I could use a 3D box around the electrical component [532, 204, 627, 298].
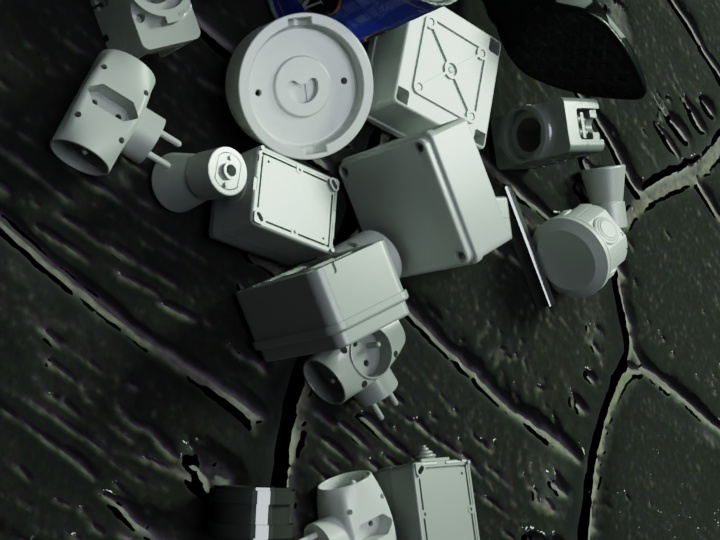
[{"bbox_3d":[0.205,-0.019,1.004,0.051,0.080,0.080,-33,104,-42],"label":"electrical component"}]

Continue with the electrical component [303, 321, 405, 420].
[{"bbox_3d":[0.005,0.081,0.852,0.077,0.044,0.079,-41,108,-35],"label":"electrical component"}]

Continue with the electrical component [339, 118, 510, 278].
[{"bbox_3d":[0.051,-0.055,0.868,0.056,0.109,0.108,-29,101,-40],"label":"electrical component"}]

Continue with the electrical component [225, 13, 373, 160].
[{"bbox_3d":[-0.051,-0.141,0.825,0.108,0.060,0.108,-5,102,-24],"label":"electrical component"}]

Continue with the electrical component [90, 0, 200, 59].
[{"bbox_3d":[-0.156,-0.197,0.760,0.050,0.056,0.089,-24,98,-38],"label":"electrical component"}]

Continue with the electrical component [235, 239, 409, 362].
[{"bbox_3d":[-0.028,0.024,0.791,0.078,0.113,0.057,-25,96,-38],"label":"electrical component"}]

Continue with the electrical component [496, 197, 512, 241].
[{"bbox_3d":[0.090,-0.059,0.939,0.066,0.047,0.076,-4,85,-39],"label":"electrical component"}]

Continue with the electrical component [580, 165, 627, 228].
[{"bbox_3d":[0.245,-0.070,1.068,0.044,0.044,0.065,-10,94,-39],"label":"electrical component"}]

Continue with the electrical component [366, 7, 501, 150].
[{"bbox_3d":[0.060,-0.165,0.925,0.109,0.056,0.108,23,70,-34],"label":"electrical component"}]

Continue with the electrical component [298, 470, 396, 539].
[{"bbox_3d":[-0.016,0.202,0.818,0.079,0.043,0.077,-17,94,-38],"label":"electrical component"}]

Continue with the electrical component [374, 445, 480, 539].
[{"bbox_3d":[0.051,0.190,0.866,0.062,0.061,0.096,4,73,-38],"label":"electrical component"}]

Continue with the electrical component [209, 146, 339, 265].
[{"bbox_3d":[-0.062,-0.044,0.810,0.096,0.061,0.061,21,64,-41],"label":"electrical component"}]

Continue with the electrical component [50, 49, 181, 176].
[{"bbox_3d":[-0.162,-0.099,0.745,0.079,0.043,0.077,31,65,-22],"label":"electrical component"}]

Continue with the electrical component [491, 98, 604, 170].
[{"bbox_3d":[0.167,-0.123,0.983,0.056,0.089,0.050,-6,87,-39],"label":"electrical component"}]

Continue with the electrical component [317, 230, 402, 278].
[{"bbox_3d":[0.000,0.000,0.855,0.047,0.055,0.055,-35,105,-40],"label":"electrical component"}]

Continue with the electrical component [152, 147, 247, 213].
[{"bbox_3d":[-0.112,-0.066,0.766,0.044,0.065,0.044,6,81,-45],"label":"electrical component"}]
